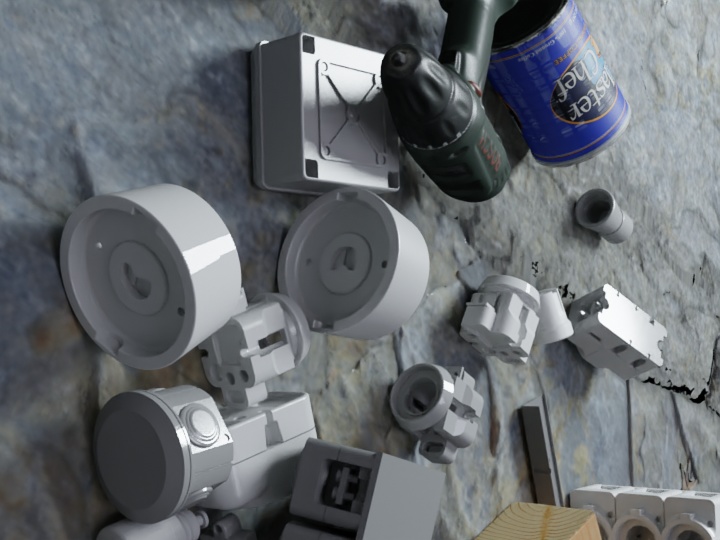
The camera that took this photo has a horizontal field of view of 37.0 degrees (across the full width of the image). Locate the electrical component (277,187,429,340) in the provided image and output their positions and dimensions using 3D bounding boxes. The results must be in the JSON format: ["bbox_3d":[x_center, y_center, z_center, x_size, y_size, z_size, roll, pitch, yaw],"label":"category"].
[{"bbox_3d":[0.000,0.000,0.788,0.060,0.108,0.108,24,69,-51],"label":"electrical component"}]

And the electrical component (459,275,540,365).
[{"bbox_3d":[0.127,0.041,0.960,0.078,0.058,0.057,40,61,-38],"label":"electrical component"}]

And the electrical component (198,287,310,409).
[{"bbox_3d":[-0.072,0.048,0.737,0.057,0.058,0.078,-22,102,-44],"label":"electrical component"}]

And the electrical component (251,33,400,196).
[{"bbox_3d":[-0.025,-0.112,0.805,0.109,0.056,0.108,3,84,-48],"label":"electrical component"}]

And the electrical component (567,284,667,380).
[{"bbox_3d":[0.257,0.065,1.089,0.089,0.056,0.050,35,51,-18],"label":"electrical component"}]

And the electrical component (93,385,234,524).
[{"bbox_3d":[-0.121,0.111,0.659,0.051,0.080,0.080,-8,92,-53],"label":"electrical component"}]

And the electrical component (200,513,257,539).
[{"bbox_3d":[-0.096,0.201,0.703,0.055,0.048,0.066,-20,104,-54],"label":"electrical component"}]

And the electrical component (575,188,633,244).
[{"bbox_3d":[0.259,-0.053,1.129,0.065,0.044,0.044,30,65,-48],"label":"electrical component"}]

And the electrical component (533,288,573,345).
[{"bbox_3d":[0.179,0.044,1.031,0.040,0.040,0.046,-21,96,-47],"label":"electrical component"}]

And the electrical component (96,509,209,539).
[{"bbox_3d":[-0.128,0.169,0.674,0.078,0.040,0.040,-15,97,-48],"label":"electrical component"}]

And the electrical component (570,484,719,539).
[{"bbox_3d":[0.281,0.259,1.038,0.062,0.150,0.089,3,84,-49],"label":"electrical component"}]

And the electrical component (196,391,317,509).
[{"bbox_3d":[-0.075,0.124,0.728,0.095,0.054,0.059,-17,99,-48],"label":"electrical component"}]

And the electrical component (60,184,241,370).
[{"bbox_3d":[-0.122,-0.001,0.652,0.060,0.108,0.108,-30,108,-52],"label":"electrical component"}]

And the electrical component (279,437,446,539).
[{"bbox_3d":[0.000,0.180,0.749,0.186,0.060,0.105,41,61,-68],"label":"electrical component"}]

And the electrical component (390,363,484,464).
[{"bbox_3d":[0.061,0.111,0.879,0.057,0.058,0.078,40,58,-42],"label":"electrical component"}]
